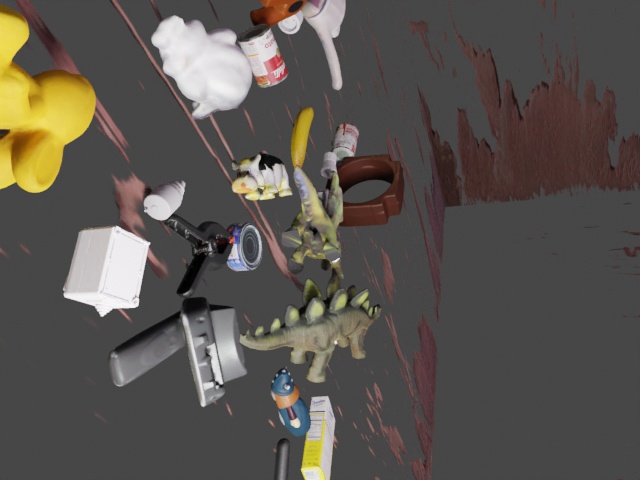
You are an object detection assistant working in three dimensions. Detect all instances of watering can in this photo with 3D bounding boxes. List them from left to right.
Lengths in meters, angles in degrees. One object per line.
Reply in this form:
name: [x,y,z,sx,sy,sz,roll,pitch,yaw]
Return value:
watering can: [0.008,-0.577,1.323,0.225,0.104,0.348,-5,90,-68]

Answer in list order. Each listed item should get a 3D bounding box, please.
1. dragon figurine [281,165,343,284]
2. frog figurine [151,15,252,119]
dragon figurine: [0.004,-0.058,1.154,0.249,0.122,0.400,-75,165,-46]
frog figurine: [-0.172,-0.274,0.778,0.140,0.123,0.156,-61,157,-24]
